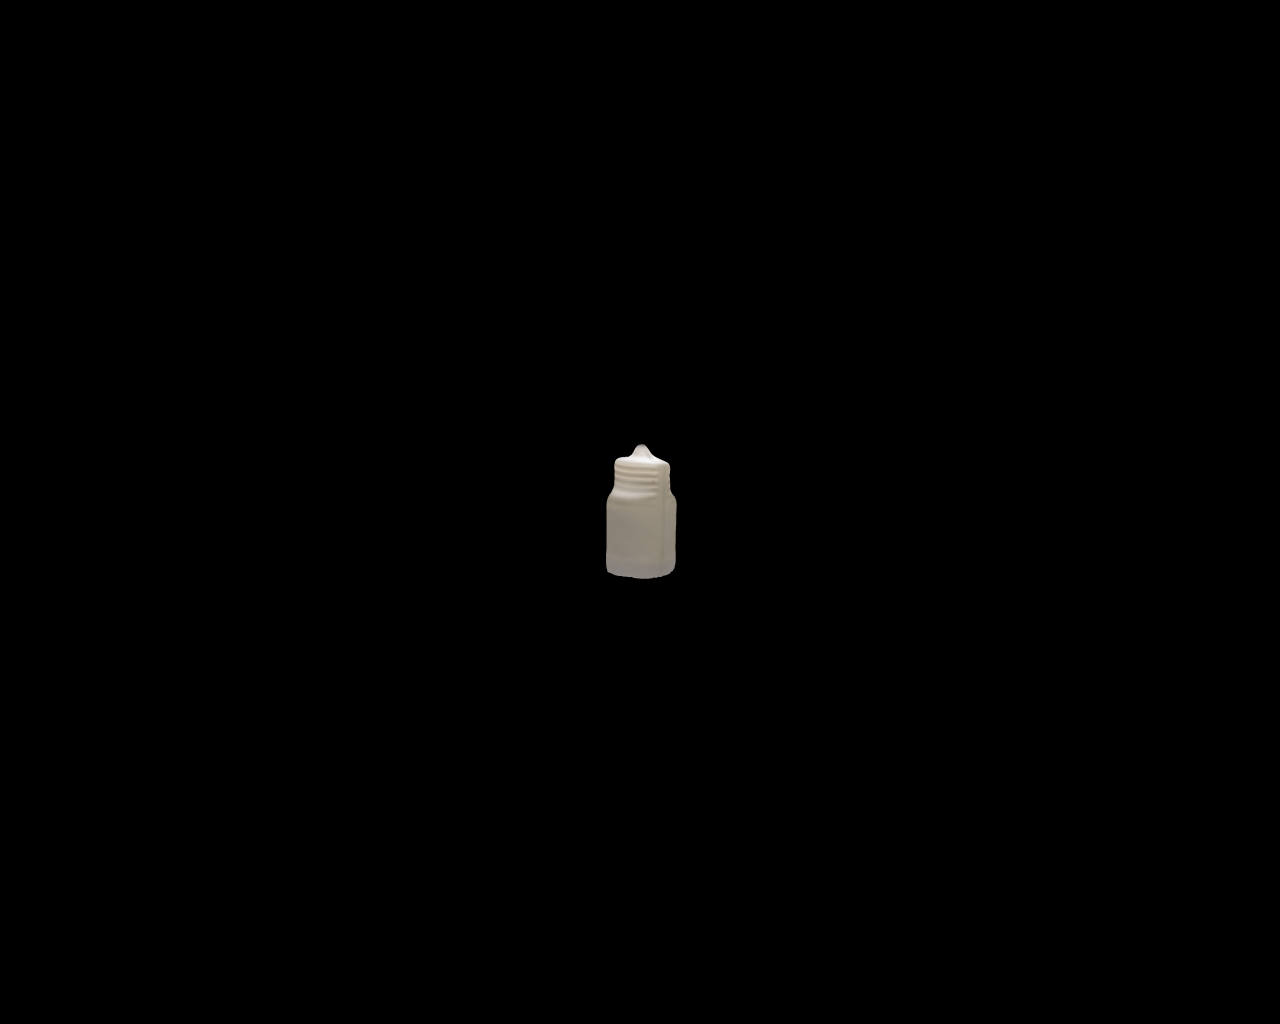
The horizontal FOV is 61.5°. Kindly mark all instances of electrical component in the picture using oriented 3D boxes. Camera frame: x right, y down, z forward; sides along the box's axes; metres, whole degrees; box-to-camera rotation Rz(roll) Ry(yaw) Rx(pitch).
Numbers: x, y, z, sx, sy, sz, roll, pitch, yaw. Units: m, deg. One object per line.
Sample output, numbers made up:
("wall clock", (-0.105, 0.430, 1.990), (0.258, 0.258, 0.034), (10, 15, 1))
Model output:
("electrical component", (0.001, -0.003, 0.650), (0.043, 0.080, 0.043), (0, 10, 0))
